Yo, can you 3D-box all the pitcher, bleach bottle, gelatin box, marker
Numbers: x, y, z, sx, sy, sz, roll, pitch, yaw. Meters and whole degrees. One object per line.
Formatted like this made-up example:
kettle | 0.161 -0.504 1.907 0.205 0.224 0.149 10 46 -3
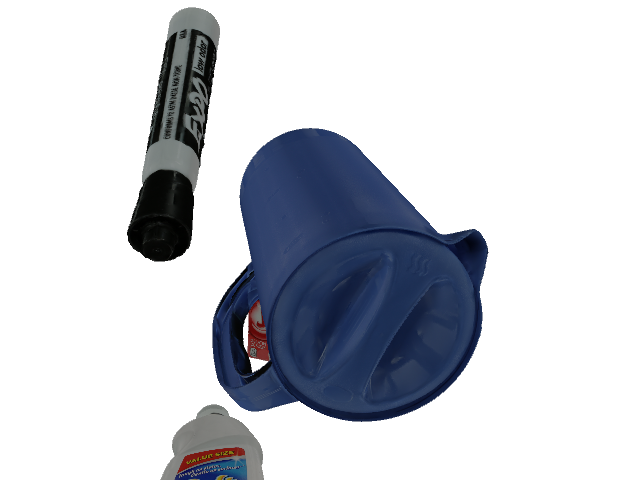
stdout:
pitcher | 0.002 0.013 0.740 0.149 0.145 0.243 5 22 -15
bleach bottle | -0.093 0.212 0.833 0.102 0.068 0.251 -3 26 -4
gelatin box | -0.024 0.078 0.976 0.089 0.073 0.030 11 19 25
marker | -0.047 -0.038 0.350 0.020 0.020 0.121 0 43 0
